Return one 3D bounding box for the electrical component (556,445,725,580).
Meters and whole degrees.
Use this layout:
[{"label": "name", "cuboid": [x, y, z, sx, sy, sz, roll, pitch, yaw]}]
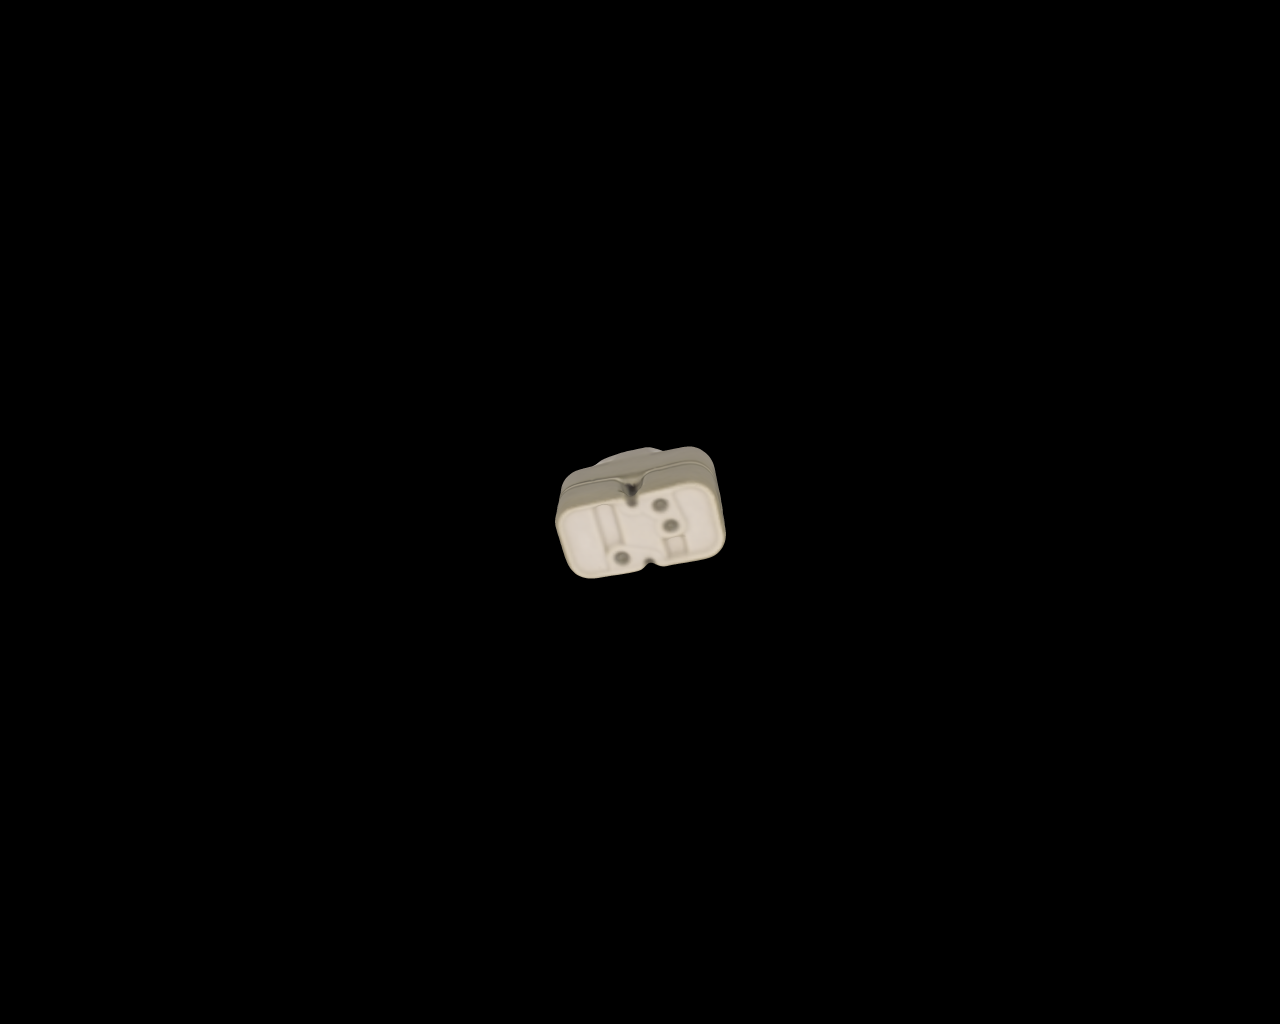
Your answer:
[{"label": "electrical component", "cuboid": [0.001, -0.003, 0.650, 0.095, 0.053, 0.059, -11, 30, 7]}]
